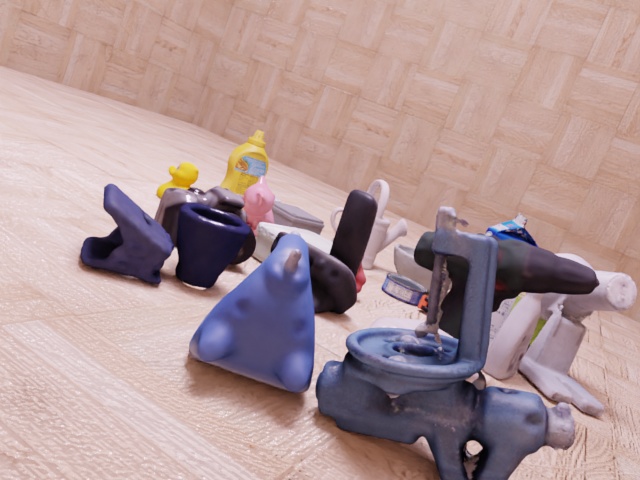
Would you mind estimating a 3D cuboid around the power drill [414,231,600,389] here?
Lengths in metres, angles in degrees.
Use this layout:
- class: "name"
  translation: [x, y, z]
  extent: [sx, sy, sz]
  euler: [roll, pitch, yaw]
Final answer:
- class: "power drill"
  translation: [0.219, 0.090, 0.768]
  extent: [0.229, 0.208, 0.076]
  euler: [26, 10, 19]

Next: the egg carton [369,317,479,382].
- class: "egg carton"
  translation: [0.115, 0.141, 0.676]
  extent: [0.151, 0.069, 0.107]
  euler: [11, 14, -48]

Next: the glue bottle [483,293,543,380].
- class: "glue bottle"
  translation: [0.304, 0.126, 0.864]
  extent: [0.037, 0.173, 0.078]
  euler: [29, 12, 36]

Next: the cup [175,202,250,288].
- class: "cup"
  translation: [-0.154, 0.006, 0.737]
  extent: [0.092, 0.095, 0.117]
  euler: [13, 13, -42]

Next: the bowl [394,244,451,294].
- class: "bowl"
  translation: [0.231, 0.075, 1.276]
  extent: [0.167, 0.075, 0.167]
  euler: [21, 10, -4]

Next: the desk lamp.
- class: "desk lamp"
  translation: [0.408, 0.135, 0.925]
  extent: [0.118, 0.213, 0.203]
  euler: [20, 10, -12]

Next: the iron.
- class: "iron"
  translation: [-0.046, 0.051, 0.594]
  extent: [0.119, 0.141, 0.258]
  euler: [21, 10, -6]

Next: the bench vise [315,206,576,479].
- class: "bench vise"
  translation: [0.123, 0.094, 0.501]
  extent: [0.207, 0.220, 0.121]
  euler: [21, 10, -5]

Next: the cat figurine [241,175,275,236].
- class: "cat figurine"
  translation: [-0.121, -0.071, 1.160]
  extent: [0.067, 0.118, 0.128]
  euler: [24, 10, 13]

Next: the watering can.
- class: "watering can"
  translation: [0.111, -0.040, 1.277]
  extent: [0.173, 0.194, 0.100]
  euler: [14, 13, -40]

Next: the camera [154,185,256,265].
- class: "camera"
  translation: [-0.162, -0.026, 0.876]
  extent: [0.144, 0.101, 0.136]
  euler: [15, 12, -37]

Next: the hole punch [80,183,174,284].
- class: "hole punch"
  translation: [-0.223, -0.010, 0.686]
  extent: [0.101, 0.091, 0.108]
  euler: [18, 11, -24]

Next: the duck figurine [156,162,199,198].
- class: "duck figurine"
  translation: [-0.269, -0.112, 1.149]
  extent: [0.104, 0.086, 0.078]
  euler: [25, 10, 18]

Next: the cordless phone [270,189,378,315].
- class: "cordless phone"
  translation: [0.008, 0.003, 0.844]
  extent: [0.147, 0.185, 0.094]
  euler: [27, 11, 29]

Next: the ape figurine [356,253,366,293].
- class: "ape figurine"
  translation: [0.045, 0.047, 0.964]
  extent: [0.077, 0.092, 0.076]
  euler: [25, 10, 15]
